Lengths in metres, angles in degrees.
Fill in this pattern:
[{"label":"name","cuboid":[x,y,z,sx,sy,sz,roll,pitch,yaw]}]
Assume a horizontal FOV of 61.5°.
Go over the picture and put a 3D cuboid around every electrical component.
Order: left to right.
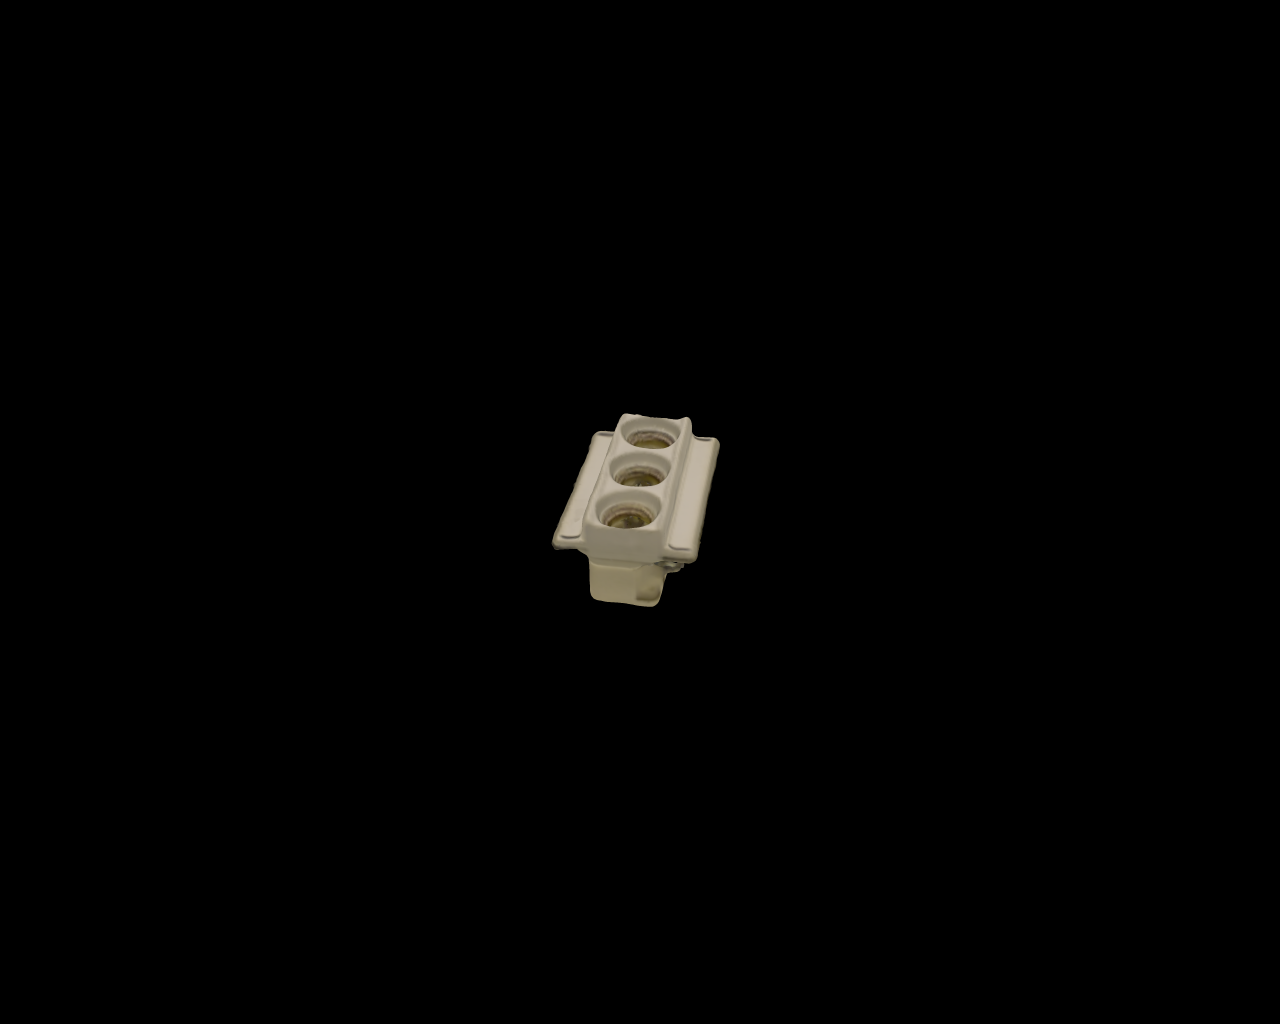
[{"label":"electrical component","cuboid":[0.001,-0.003,0.650,0.079,0.063,0.121,6,37,8]}]
